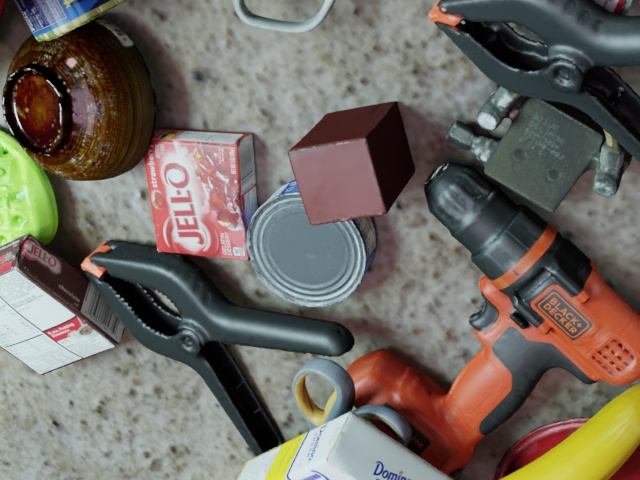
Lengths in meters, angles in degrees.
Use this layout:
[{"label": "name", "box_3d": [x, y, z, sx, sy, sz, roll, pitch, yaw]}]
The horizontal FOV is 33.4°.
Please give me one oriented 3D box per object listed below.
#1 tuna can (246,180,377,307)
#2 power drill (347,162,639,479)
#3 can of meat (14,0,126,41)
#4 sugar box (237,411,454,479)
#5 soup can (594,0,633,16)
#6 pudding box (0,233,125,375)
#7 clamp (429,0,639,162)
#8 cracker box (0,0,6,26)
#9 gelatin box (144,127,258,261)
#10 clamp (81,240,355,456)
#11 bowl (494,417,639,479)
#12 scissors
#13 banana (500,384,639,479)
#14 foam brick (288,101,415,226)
[{"label": "tuna can", "box_3d": [-0.005, 0.001, 0.732, 0.086, 0.033, 0.086, 9, 118, 17]}, {"label": "power drill", "box_3d": [0.099, 0.061, 0.709, 0.184, 0.057, 0.188, 43, 123, 0]}, {"label": "can of meat", "box_3d": [-0.152, -0.181, 0.658, 0.058, 0.102, 0.084, -5, 118, 48]}, {"label": "sugar box", "box_3d": [0.010, 0.179, 0.749, 0.093, 0.048, 0.176, 35, 150, -9]}, {"label": "soup can", "box_3d": [0.128, -0.161, 0.579, 0.102, 0.068, 0.069, 23, 121, 10]}, {"label": "pudding box", "box_3d": [-0.217, 0.052, 0.813, 0.090, 0.039, 0.113, -21, 131, 29]}, {"label": "clamp", "box_3d": [0.142, -0.101, 0.554, 0.171, 0.039, 0.120, 28, 145, 6]}, {"label": "cracker box", "box_3d": [-0.269, -0.184, 0.654, 0.164, 0.072, 0.214, 54, 163, -10]}, {"label": "gelatin box", "box_3d": [-0.082, -0.032, 0.748, 0.073, 0.030, 0.089, 6, 117, 19]}, {"label": "clamp", "box_3d": [-0.087, 0.075, 0.797, 0.210, 0.036, 0.165, 29, 132, 10]}, {"label": "bowl", "box_3d": [0.196, 0.206, 0.746, 0.162, 0.055, 0.162, 9, 118, 17]}, {"label": "scissors", "box_3d": [0.017, 0.152, 0.764, 0.096, 0.016, 0.202, 24, 145, 19]}, {"label": "banana", "box_3d": [0.141, 0.157, 0.706, 0.198, 0.069, 0.037, -29, 122, 14]}, {"label": "foam brick", "box_3d": [0.022, -0.049, 0.671, 0.053, 0.078, 0.051, -7, 111, 24]}]
